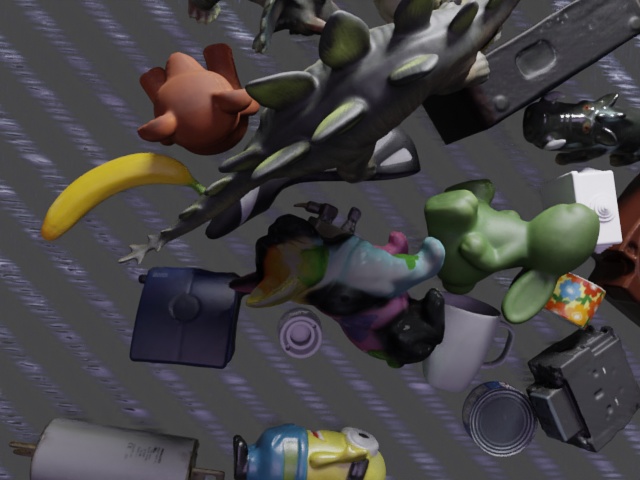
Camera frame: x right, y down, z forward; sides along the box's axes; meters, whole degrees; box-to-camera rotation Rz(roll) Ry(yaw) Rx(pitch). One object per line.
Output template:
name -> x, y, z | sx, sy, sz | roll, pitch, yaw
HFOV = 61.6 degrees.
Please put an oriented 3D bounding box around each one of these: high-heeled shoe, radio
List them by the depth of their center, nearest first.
radio -> 0.239, -0.201, 0.614 | 0.230, 0.131, 0.073 | -33, 95, -3
high-heeled shoe -> -0.002, -0.056, 0.620 | 0.145, 0.086, 0.249 | 42, 81, 0

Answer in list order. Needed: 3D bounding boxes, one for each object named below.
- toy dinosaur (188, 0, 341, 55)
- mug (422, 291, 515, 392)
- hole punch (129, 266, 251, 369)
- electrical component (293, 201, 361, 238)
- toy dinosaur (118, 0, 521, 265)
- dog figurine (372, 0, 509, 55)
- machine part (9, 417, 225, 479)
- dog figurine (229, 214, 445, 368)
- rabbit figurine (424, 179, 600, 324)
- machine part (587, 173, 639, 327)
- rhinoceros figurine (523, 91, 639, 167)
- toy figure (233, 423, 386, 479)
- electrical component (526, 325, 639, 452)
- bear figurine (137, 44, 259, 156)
toy dinosaur -> -0.111, -0.344, 0.527 | 0.131, 0.192, 0.404 | -46, 124, -13
mug -> 0.173, 0.127, 0.648 | 0.109, 0.081, 0.107 | 14, 102, -11
hole punch -> -0.151, 0.089, 0.616 | 0.142, 0.092, 0.115 | 5, 87, -1
electrical component -> -0.001, 0.000, 0.647 | 0.078, 0.045, 0.102 | 17, 93, -33
toy dinosaur -> 0.010, -0.114, 0.491 | 0.471, 0.198, 0.105 | -38, 82, 19
dog figurine -> 0.113, -0.297, 0.631 | 0.121, 0.172, 0.191 | -45, 65, 34
machine part -> -0.231, 0.254, 0.616 | 0.243, 0.079, 0.079 | 10, 91, -3
dog figurine -> 0.018, 0.062, 0.586 | 0.219, 0.109, 0.191 | -8, 105, -20
rabbit figurine -> 0.214, 0.010, 0.593 | 0.170, 0.121, 0.159 | -1, 96, 30
machine part -> 0.455, 0.019, 0.658 | 0.201, 0.087, 0.201 | 39, 90, -5
rhinoceros figurine -> 0.324, -0.128, 0.633 | 0.190, 0.112, 0.073 | 2, 93, -12
toy figure -> -0.013, 0.264, 0.633 | 0.180, 0.082, 0.089 | 3, 103, -9
electrical component -> 0.316, 0.181, 0.648 | 0.134, 0.058, 0.115 | -27, 92, -22
bear figurine -> -0.132, -0.150, 0.556 | 0.120, 0.196, 0.132 | -23, 92, 0
